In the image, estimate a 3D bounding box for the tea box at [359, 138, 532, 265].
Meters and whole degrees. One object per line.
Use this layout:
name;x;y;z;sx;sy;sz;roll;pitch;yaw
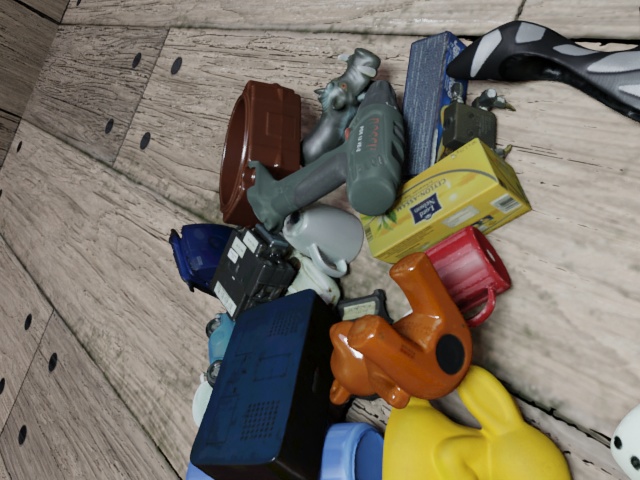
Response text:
tea box;0.144;-0.033;0.633;0.170;0.098;0.068;-31;56;30

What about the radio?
radio;-0.059;0.175;0.644;0.131;0.073;0.230;-19;36;27

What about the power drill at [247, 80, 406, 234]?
power drill;0.013;-0.101;0.687;0.207;0.085;0.232;-18;42;14

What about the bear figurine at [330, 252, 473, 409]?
bear figurine;0.059;0.104;0.559;0.120;0.132;0.196;-50;17;-27

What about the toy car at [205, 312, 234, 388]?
toy car;-0.105;0.174;0.799;0.103;0.109;0.162;-23;44;8

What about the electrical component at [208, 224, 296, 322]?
electrical component;-0.097;0.046;0.783;0.115;0.058;0.134;44;112;44

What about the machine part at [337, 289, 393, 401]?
machine part;0.056;0.137;0.695;0.084;0.039;0.139;-19;60;29

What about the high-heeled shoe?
high-heeled shoe;0.256;-0.166;0.586;0.249;0.086;0.145;-7;71;38

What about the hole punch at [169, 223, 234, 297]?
hole punch;-0.183;0.027;0.913;0.092;0.115;0.142;-38;52;17

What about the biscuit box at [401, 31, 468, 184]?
biscuit box;0.149;-0.168;0.705;0.063;0.059;0.202;-2;74;45

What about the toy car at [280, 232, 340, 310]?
toy car;-0.041;0.047;0.806;0.202;0.056;0.073;41;104;44

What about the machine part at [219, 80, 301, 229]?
machine part;-0.101;-0.132;0.856;0.201;0.087;0.201;136;138;-62

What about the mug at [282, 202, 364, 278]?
mug;-0.002;-0.002;0.751;0.081;0.107;0.109;-26;56;36

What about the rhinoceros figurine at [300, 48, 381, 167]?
rhinoceros figurine;0.031;-0.186;0.789;0.190;0.112;0.073;-59;43;21

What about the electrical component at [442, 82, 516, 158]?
electrical component;0.192;-0.138;0.651;0.045;0.078;0.102;-24;50;63

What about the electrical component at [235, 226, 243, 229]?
electrical component;-0.145;-0.068;0.972;0.063;0.021;0.094;-42;51;25

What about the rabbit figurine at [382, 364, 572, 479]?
rabbit figurine;0.158;0.213;0.537;0.173;0.121;0.162;-2;63;28
